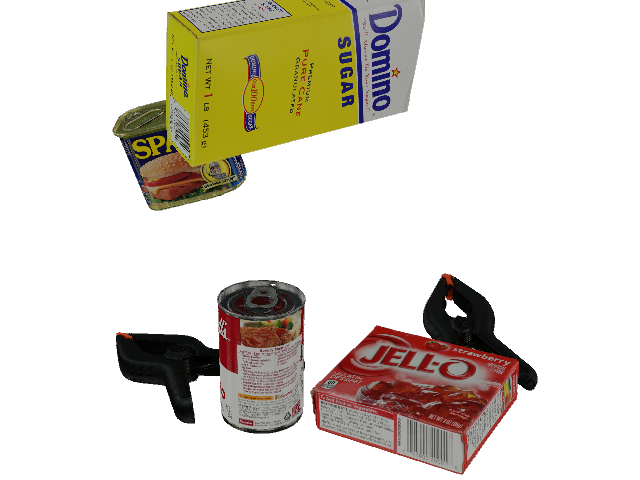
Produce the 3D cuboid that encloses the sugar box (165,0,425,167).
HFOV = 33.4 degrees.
[{"bbox_3d":[-0.014,-0.114,0.699,0.175,0.093,0.048,-17,43,-28],"label":"sugar box"}]

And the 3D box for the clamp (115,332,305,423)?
[{"bbox_3d":[-0.144,0.131,1.085,0.210,0.036,0.164,9,18,34],"label":"clamp"}]

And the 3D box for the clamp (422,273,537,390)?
[{"bbox_3d":[0.167,0.105,1.162,0.120,0.171,0.039,4,-44,-4],"label":"clamp"}]

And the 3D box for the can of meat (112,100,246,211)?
[{"bbox_3d":[-0.126,-0.082,0.973,0.102,0.084,0.057,-12,30,10],"label":"can of meat"}]

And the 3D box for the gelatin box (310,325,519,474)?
[{"bbox_3d":[0.051,0.081,0.570,0.089,0.030,0.073,12,30,29],"label":"gelatin box"}]

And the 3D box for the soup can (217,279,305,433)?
[{"bbox_3d":[-0.046,0.090,0.835,0.068,0.102,0.068,1,22,0],"label":"soup can"}]
